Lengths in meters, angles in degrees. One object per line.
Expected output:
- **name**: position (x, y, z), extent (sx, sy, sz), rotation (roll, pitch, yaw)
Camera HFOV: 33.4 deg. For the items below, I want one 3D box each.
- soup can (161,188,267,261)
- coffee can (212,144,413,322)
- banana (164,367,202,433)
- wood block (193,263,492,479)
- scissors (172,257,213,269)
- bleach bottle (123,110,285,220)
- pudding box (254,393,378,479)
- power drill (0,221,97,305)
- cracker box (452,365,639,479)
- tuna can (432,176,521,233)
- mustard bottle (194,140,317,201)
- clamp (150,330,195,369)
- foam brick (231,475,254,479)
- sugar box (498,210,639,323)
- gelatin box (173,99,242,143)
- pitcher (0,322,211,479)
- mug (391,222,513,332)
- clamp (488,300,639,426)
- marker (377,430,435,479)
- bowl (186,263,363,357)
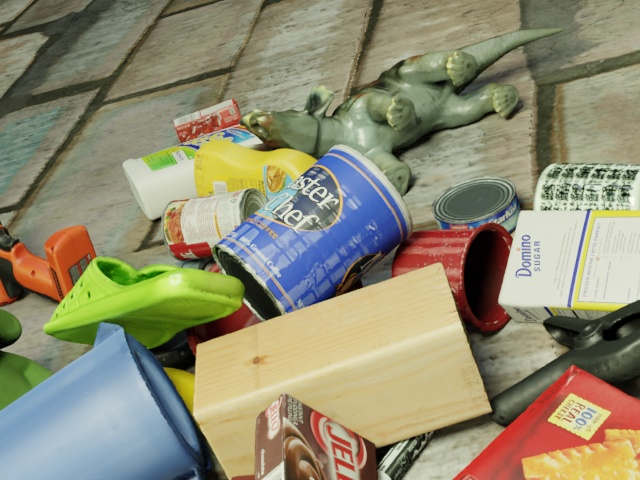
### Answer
- **soup can**: position (-0.110, -0.017, 1.148), extent (0.102, 0.068, 0.068), rotation (-8, 30, 26)
- **coffee can**: position (-0.006, 0.001, 0.903), extent (0.140, 0.102, 0.103), rotation (-40, 32, -16)
- **banana**: position (-0.133, 0.147, 0.955), extent (0.198, 0.037, 0.069), rotation (2, 53, 39)
- **wood block**: position (0.015, 0.105, 0.822), extent (0.206, 0.090, 0.091), rotation (-19, 31, 7)
- **scissors**: position (-0.123, 0.024, 1.183), extent (0.201, 0.016, 0.096), rotation (-32, 31, -20)
- **bleach bottle**: position (-0.121, -0.109, 1.370), extent (0.250, 0.068, 0.103), rotation (-24, 28, -11)
- **pudding box**: position (-0.001, 0.172, 0.739), extent (0.039, 0.090, 0.113), rotation (-43, 29, 29)
- **power drill**: position (-0.336, 0.006, 1.200), extent (0.188, 0.184, 0.057), rotation (13, 42, 33)
- **cracker box**: position (0.179, 0.182, 0.602), extent (0.164, 0.072, 0.214), rotation (-36, 42, -25)
- **tuna can**: position (0.157, -0.028, 1.066), extent (0.086, 0.034, 0.086), rotation (-16, 28, 9)
- **mustard bottle**: position (-0.045, -0.055, 1.177), extent (0.192, 0.096, 0.058), rotation (9, 34, 28)
- **clamp**: position (-0.122, 0.080, 1.059), extent (0.210, 0.036, 0.165), rotation (-20, 27, -5)
- **foam brick**: position (-0.040, 0.211, 0.758), extent (0.053, 0.051, 0.078), rotation (-9, 30, 19)
- **sugar box**: position (0.242, 0.024, 0.873), extent (0.177, 0.048, 0.093), rotation (0, 62, 38)
- **gelatin box**: position (-0.141, -0.138, 1.420), extent (0.089, 0.073, 0.030), rotation (-20, 29, 0)
- **pitcher**: position (-0.211, 0.191, 0.828), extent (0.243, 0.145, 0.149), rotation (-32, 24, -3)
- **mug**: position (0.109, 0.036, 0.922), extent (0.082, 0.093, 0.117), rotation (0, 25, 42)
- **clamp**: position (0.198, 0.087, 0.782), extent (0.120, 0.039, 0.172), rotation (-51, 12, -29)
- **marker**: position (0.072, 0.153, 0.818), extent (0.020, 0.020, 0.121), rotation (6, 38, 41)
- **bowl**: position (-0.036, 0.075, 0.957), extent (0.162, 0.055, 0.162), rotation (-7, 52, 9)
